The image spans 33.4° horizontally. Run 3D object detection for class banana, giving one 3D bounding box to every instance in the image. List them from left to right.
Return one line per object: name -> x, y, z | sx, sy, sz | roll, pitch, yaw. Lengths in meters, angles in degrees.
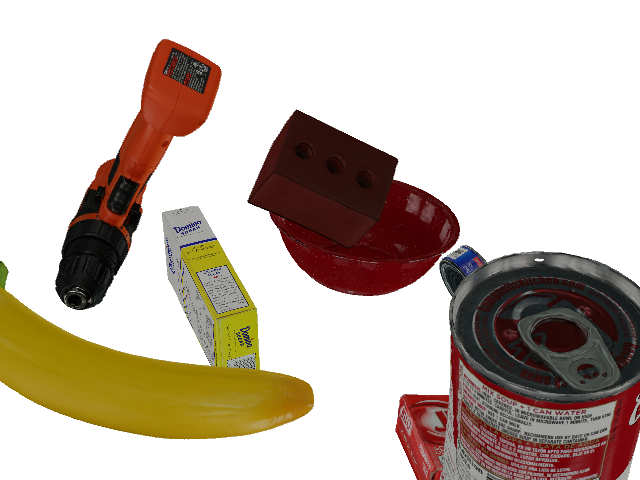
banana -> -0.103, 0.059, 0.521 | 0.198, 0.069, 0.037 | 21, -38, 16

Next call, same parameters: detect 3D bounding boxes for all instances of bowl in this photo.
bowl -> 0.034, 0.001, 0.904 | 0.162, 0.055, 0.162 | 6, 28, -3

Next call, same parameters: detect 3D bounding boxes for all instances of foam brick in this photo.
foam brick -> 0.002, -0.039, 0.702 | 0.078, 0.053, 0.051 | 24, -28, -10

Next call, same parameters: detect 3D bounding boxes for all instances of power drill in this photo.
power drill -> -0.150, -0.054, 0.852 | 0.057, 0.188, 0.184 | 26, 33, -17

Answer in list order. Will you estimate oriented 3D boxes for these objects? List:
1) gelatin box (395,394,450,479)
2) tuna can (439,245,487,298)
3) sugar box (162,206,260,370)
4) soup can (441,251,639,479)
gelatin box -> 0.094, 0.118, 0.606 | 0.089, 0.030, 0.073 | 3, 24, -12
tuna can -> 0.179, 0.050, 1.270 | 0.033, 0.086, 0.086 | -31, 8, -13
sugar box -> -0.108, 0.051, 1.043 | 0.048, 0.093, 0.176 | -12, 40, -17
soup can -> 0.077, 0.064, 0.375 | 0.068, 0.102, 0.068 | -1, 39, 1
